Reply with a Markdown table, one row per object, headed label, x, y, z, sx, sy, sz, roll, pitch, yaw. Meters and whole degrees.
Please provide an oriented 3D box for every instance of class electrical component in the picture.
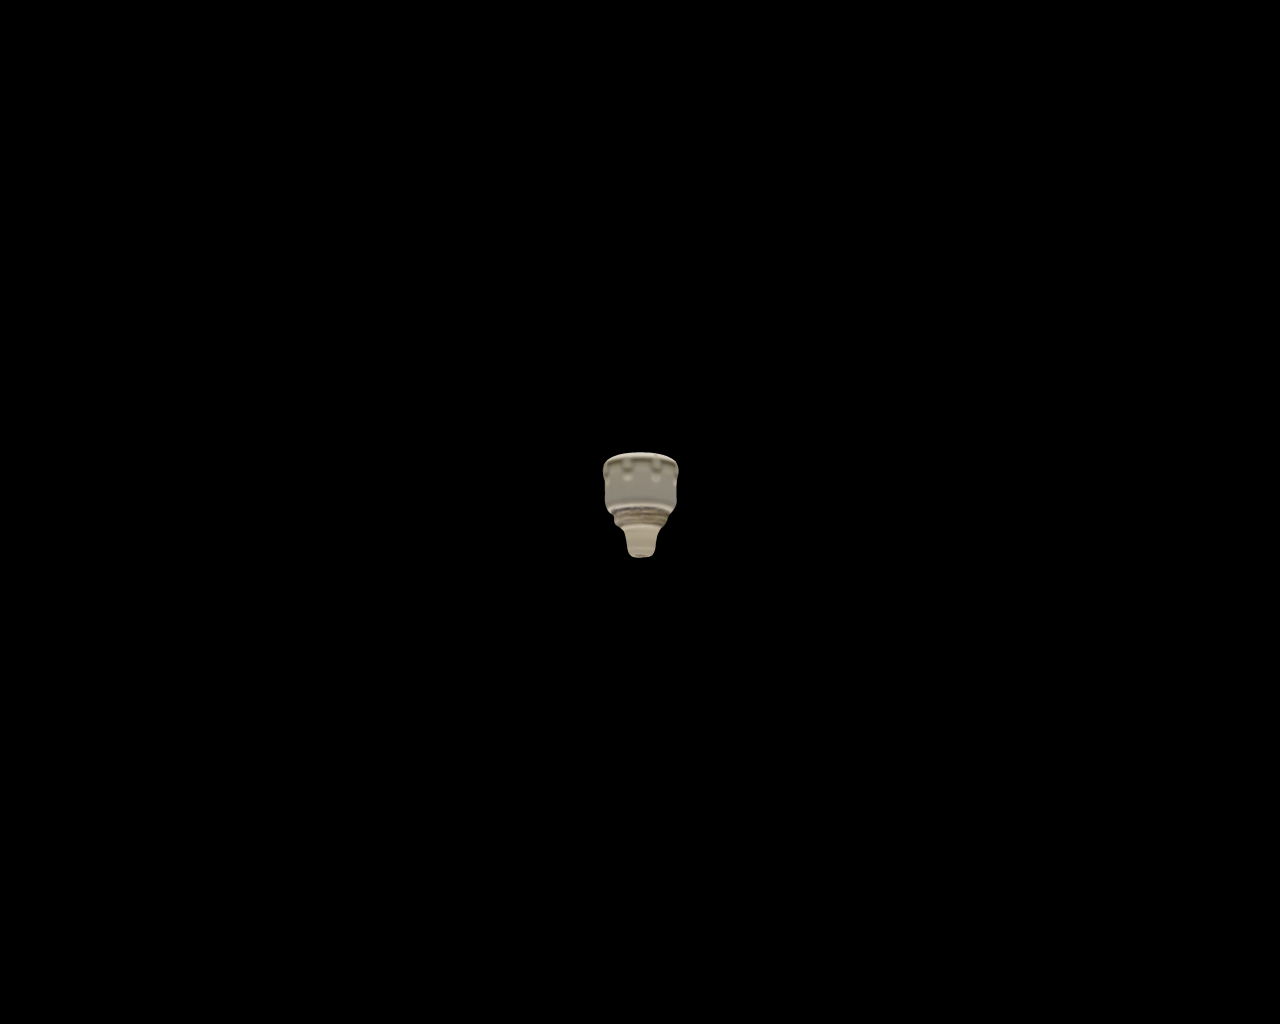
| label | x | y | z | sx | sy | sz | roll | pitch | yaw |
| --- | --- | --- | --- | --- | --- | --- | --- | --- | --- |
| electrical component | 0.001 | -0.003 | 0.650 | 0.048 | 0.062 | 0.048 | 0 | -11 | 0 |
